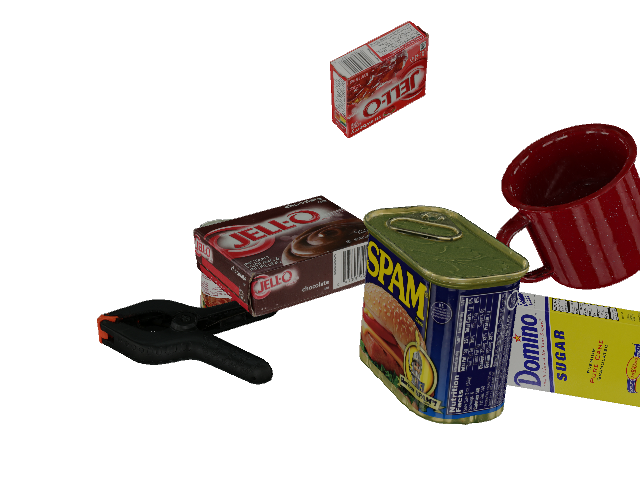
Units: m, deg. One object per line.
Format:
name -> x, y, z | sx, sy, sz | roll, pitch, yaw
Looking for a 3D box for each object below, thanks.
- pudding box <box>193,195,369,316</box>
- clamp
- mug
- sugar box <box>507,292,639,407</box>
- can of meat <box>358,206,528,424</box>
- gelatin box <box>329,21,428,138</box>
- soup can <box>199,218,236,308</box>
pudding box -> -0.022, 0.008, 0.769 | 0.113, 0.039, 0.090 | -14, 29, -28
clamp -> -0.116, 0.080, 0.990 | 0.171, 0.039, 0.120 | 9, 27, 7
mug -> 0.173, -0.014, 0.735 | 0.117, 0.081, 0.093 | -36, 32, -9
sugar box -> 0.268, 0.111, 1.083 | 0.176, 0.093, 0.048 | 7, 21, 6
can of meat -> 0.060, 0.038, 0.563 | 0.057, 0.084, 0.102 | -6, 23, -22
gelatin box -> 0.052, -0.139, 0.926 | 0.089, 0.030, 0.073 | -30, -32, -18
soup can -> -0.111, 0.032, 1.268 | 0.068, 0.102, 0.068 | 0, 21, 0
